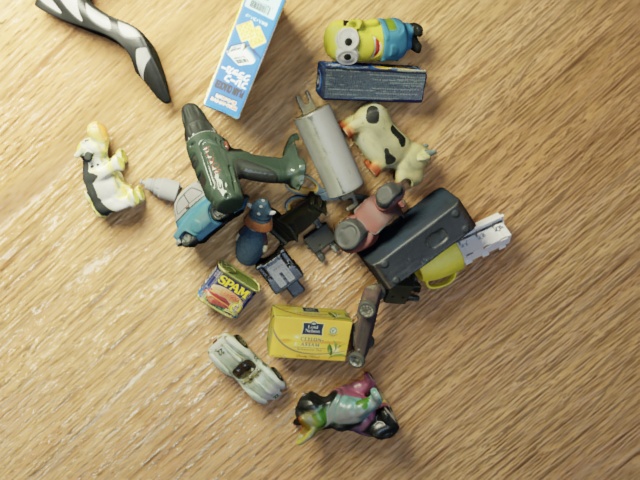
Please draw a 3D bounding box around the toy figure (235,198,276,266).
[{"bbox_3d":[-0.128,-0.021,1.056,0.064,0.058,0.154,8,123,-23],"label":"toy figure"}]

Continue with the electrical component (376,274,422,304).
[{"bbox_3d":[0.174,0.100,1.176,0.102,0.045,0.078,1,135,-8],"label":"electrical component"}]

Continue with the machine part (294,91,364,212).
[{"bbox_3d":[0.019,-0.170,1.033,0.079,0.079,0.243,-27,105,-1],"label":"machine part"}]

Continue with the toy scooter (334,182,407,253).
[{"bbox_3d":[0.116,-0.045,1.089,0.184,0.135,0.075,-47,72,24],"label":"toy scooter"}]

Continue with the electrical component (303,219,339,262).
[{"bbox_3d":[-0.002,-0.003,1.118,0.063,0.021,0.094,-34,111,2],"label":"electrical component"}]

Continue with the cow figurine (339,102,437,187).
[{"bbox_3d":[0.141,-0.185,1.059,0.127,0.085,0.194,-36,110,9],"label":"cow figurine"}]

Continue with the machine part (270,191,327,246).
[{"bbox_3d":[-0.049,-0.044,1.070,0.139,0.039,0.084,-31,108,27],"label":"machine part"}]

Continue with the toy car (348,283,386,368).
[{"bbox_3d":[0.095,0.183,1.149,0.053,0.089,0.201,16,121,12],"label":"toy car"}]

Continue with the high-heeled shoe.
[{"bbox_3d":[-0.367,-0.329,0.917,0.145,0.086,0.248,-23,106,0],"label":"high-heeled shoe"}]

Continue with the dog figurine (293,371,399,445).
[{"bbox_3d":[0.049,0.403,1.217,0.219,0.108,0.191,-28,113,3],"label":"dog figurine"}]

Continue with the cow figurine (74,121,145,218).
[{"bbox_3d":[-0.400,-0.127,0.983,0.098,0.068,0.167,-20,109,2],"label":"cow figurine"}]

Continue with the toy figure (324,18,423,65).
[{"bbox_3d":[0.096,-0.367,0.992,0.180,0.089,0.082,-12,109,-16],"label":"toy figure"}]

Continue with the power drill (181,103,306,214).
[{"bbox_3d":[-0.137,-0.158,0.983,0.207,0.232,0.086,0,149,-30],"label":"power drill"}]

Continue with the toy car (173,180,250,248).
[{"bbox_3d":[-0.221,-0.061,1.024,0.162,0.109,0.103,-36,91,13],"label":"toy car"}]

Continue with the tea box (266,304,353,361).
[{"bbox_3d":[-0.024,0.199,1.155,0.170,0.068,0.098,5,107,-11],"label":"tea box"}]

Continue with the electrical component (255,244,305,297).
[{"bbox_3d":[-0.075,0.076,1.117,0.075,0.048,0.119,-31,109,1],"label":"electrical component"}]

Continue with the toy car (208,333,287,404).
[{"bbox_3d":[-0.156,0.280,1.161,0.073,0.056,0.201,-41,110,4],"label":"toy car"}]

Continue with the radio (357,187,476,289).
[{"bbox_3d":[0.195,-0.005,1.097,0.229,0.131,0.073,-38,109,2],"label":"radio"}]

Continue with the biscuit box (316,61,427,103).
[{"bbox_3d":[0.095,-0.299,1.019,0.203,0.059,0.062,-1,118,-11],"label":"biscuit box"}]
